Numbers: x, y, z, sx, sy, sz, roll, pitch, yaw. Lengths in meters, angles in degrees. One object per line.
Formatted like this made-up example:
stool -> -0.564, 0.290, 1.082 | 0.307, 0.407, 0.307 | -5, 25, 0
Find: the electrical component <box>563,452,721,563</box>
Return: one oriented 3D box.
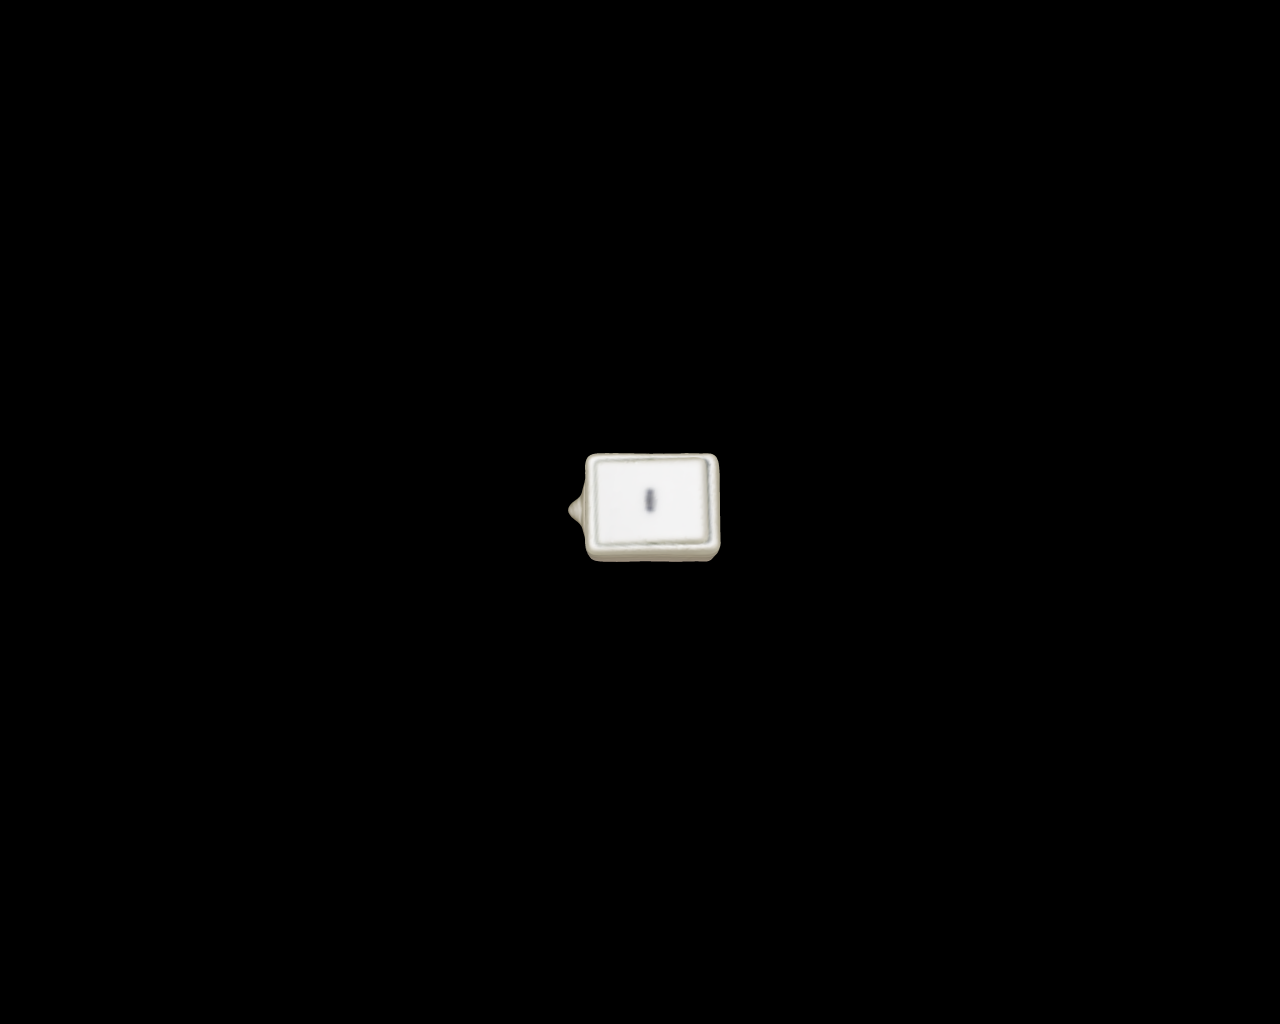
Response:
electrical component -> 0.001, -0.003, 0.650 | 0.096, 0.061, 0.061 | 0, -9, 0
